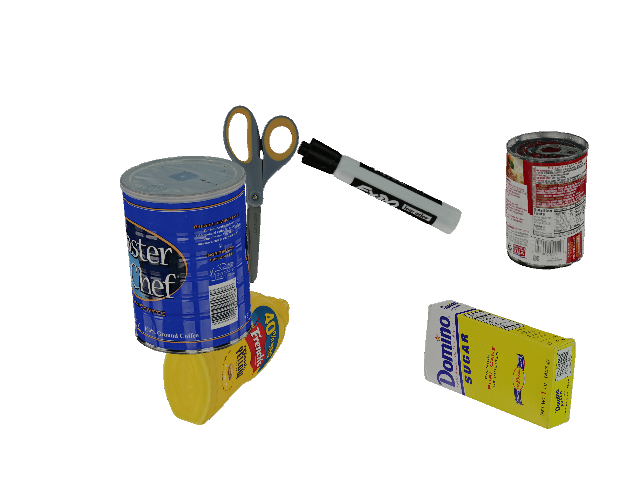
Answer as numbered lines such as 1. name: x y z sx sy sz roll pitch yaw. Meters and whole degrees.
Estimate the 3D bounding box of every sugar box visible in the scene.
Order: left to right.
1. sugar box: 0.191 0.132 1.165 0.048 0.093 0.177 -10 18 -44

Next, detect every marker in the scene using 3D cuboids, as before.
1. marker: 0.040 -0.038 0.733 0.121 0.020 0.020 26 -4 -8

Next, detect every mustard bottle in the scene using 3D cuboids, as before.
1. mustard bottle: -0.087 0.106 1.110 0.058 0.096 0.191 12 26 25

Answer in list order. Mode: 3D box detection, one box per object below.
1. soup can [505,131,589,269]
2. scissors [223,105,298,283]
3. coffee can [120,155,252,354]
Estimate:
1. soup can: 0.194 -0.034 0.915 0.068 0.102 0.068 -4 24 2
2. scissors: -0.058 -0.059 1.213 0.096 0.202 0.016 -12 -7 -14
3. coffee can: -0.111 0.010 0.898 0.103 0.140 0.103 -1 22 0
